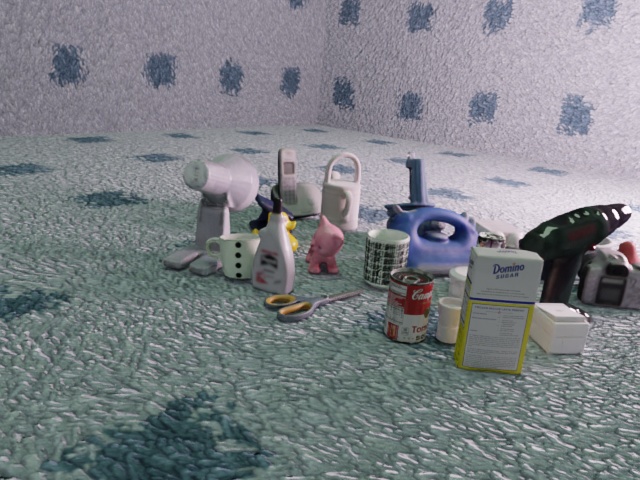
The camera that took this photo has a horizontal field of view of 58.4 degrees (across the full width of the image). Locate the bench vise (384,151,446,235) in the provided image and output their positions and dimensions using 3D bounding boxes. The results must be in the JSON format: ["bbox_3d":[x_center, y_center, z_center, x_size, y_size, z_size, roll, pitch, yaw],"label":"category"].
[{"bbox_3d":[0.239,-0.089,1.341,0.122,0.220,0.206,-10,22,-39],"label":"bench vise"}]

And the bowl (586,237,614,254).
[{"bbox_3d":[0.580,0.022,1.321,0.167,0.075,0.167,4,17,-1],"label":"bowl"}]

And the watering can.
[{"bbox_3d":[0.050,-0.131,1.470,0.101,0.194,0.172,-8,21,-35],"label":"watering can"}]

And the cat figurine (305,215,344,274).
[{"bbox_3d":[0.011,0.004,1.150,0.067,0.118,0.127,2,17,-9],"label":"cat figurine"}]

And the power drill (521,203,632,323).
[{"bbox_3d":[0.439,0.041,0.994,0.230,0.208,0.075,-5,20,-29],"label":"power drill"}]

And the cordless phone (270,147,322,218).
[{"bbox_3d":[-0.057,-0.153,1.529,0.148,0.185,0.093,-8,21,-37],"label":"cordless phone"}]

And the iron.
[{"bbox_3d":[0.252,-0.007,1.212,0.259,0.141,0.118,-1,18,-18],"label":"iron"}]

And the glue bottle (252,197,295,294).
[{"bbox_3d":[-0.080,0.008,1.016,0.078,0.173,0.037,11,18,20],"label":"glue bottle"}]

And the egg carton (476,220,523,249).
[{"bbox_3d":[0.416,-0.002,1.363,0.107,0.069,0.150,1,17,-11],"label":"egg carton"}]

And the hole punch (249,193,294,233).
[{"bbox_3d":[-0.117,-0.067,1.394,0.101,0.091,0.108,-2,18,-20],"label":"hole punch"}]

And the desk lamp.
[{"bbox_3d":[-0.212,-0.062,1.142,0.117,0.213,0.203,10,18,16],"label":"desk lamp"}]

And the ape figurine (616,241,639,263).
[{"bbox_3d":[0.658,0.046,1.236,0.078,0.092,0.076,2,17,-10],"label":"ape figurine"}]

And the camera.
[{"bbox_3d":[0.578,0.066,1.134,0.143,0.101,0.137,6,17,4],"label":"camera"}]

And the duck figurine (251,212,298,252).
[{"bbox_3d":[-0.099,-0.021,1.257,0.104,0.086,0.077,3,17,-5],"label":"duck figurine"}]

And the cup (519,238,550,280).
[{"bbox_3d":[0.468,0.038,1.207,0.118,0.095,0.091,1,17,-11],"label":"cup"}]
